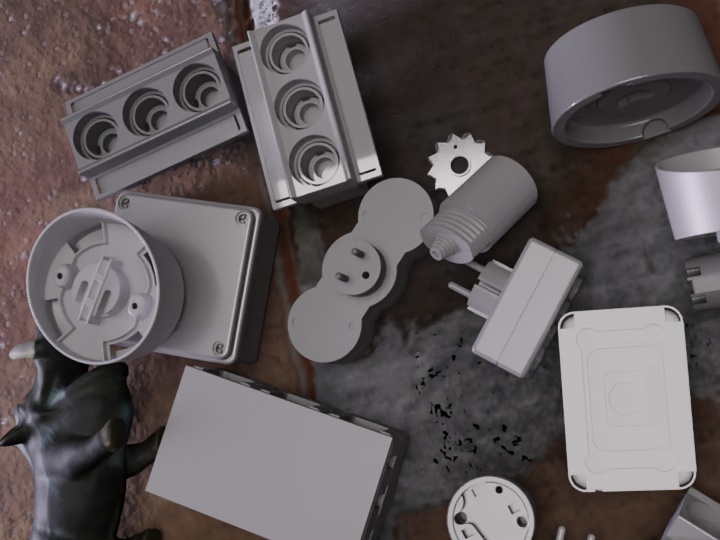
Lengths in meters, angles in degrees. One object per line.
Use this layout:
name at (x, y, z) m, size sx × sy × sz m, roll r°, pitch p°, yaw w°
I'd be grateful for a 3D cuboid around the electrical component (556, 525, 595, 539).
electrical component at (0.129, 0.201, 0.676) m, size 0.083 × 0.047 × 0.075 m, roll 12°, pitch 85°, yaw 15°

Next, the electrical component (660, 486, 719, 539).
electrical component at (0.233, 0.194, 0.640) m, size 0.121 × 0.079 × 0.063 m, roll 31°, pitch 114°, yaw 16°

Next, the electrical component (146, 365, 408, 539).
electrical component at (-0.053, 0.130, 0.725) m, size 0.150 × 0.062 × 0.089 m, roll 17°, pitch 88°, yaw 16°

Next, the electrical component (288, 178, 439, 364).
electrical component at (0.000, 0.000, 0.720) m, size 0.052 × 0.074 × 0.138 m, roll 34°, pitch 92°, yaw 16°

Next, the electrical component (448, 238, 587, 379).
electrical component at (0.095, 0.018, 0.707) m, size 0.076 × 0.047 × 0.083 m, roll 28°, pitch 91°, yaw 17°

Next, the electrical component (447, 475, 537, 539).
electrical component at (0.087, 0.159, 0.692) m, size 0.055 × 0.047 × 0.055 m, roll -2°, pitch 83°, yaw 14°

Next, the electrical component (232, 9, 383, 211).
electrical component at (-0.033, -0.108, 0.748) m, size 0.079 × 0.063 × 0.121 m, roll -17°, pitch 79°, yaw 12°

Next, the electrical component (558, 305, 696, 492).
electrical component at (0.167, 0.081, 0.675) m, size 0.078 × 0.057 × 0.113 m, roll -5°, pitch 82°, yaw 14°

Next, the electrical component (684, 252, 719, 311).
electrical component at (0.231, 0.006, 0.678) m, size 0.046 × 0.040 × 0.040 m, roll -11°, pitch 81°, yaw 19°

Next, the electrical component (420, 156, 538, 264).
electrical component at (0.075, -0.034, 0.702) m, size 0.043 × 0.043 × 0.081 m, roll 39°, pitch 62°, yaw 16°

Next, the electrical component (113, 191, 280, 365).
electrical component at (-0.122, 0.006, 0.761) m, size 0.109 × 0.056 × 0.108 m, roll 8°, pitch 85°, yaw 15°

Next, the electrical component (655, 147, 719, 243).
electrical component at (0.234, -0.051, 0.656) m, size 0.099 × 0.099 × 0.064 m, roll -9°, pitch 87°, yaw 13°

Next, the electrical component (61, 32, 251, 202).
electrical component at (-0.142, -0.107, 0.776) m, size 0.121 × 0.063 × 0.078 m, roll -23°, pitch 78°, yaw 11°

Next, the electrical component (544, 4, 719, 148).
electrical component at (0.168, -0.126, 0.677) m, size 0.108 × 0.108 × 0.060 m, roll -13°, pitch 74°, yaw 13°

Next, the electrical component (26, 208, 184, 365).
electrical component at (-0.167, 0.013, 0.707) m, size 0.099 × 0.064 × 0.099 m, roll -2°, pitch 83°, yaw 14°
